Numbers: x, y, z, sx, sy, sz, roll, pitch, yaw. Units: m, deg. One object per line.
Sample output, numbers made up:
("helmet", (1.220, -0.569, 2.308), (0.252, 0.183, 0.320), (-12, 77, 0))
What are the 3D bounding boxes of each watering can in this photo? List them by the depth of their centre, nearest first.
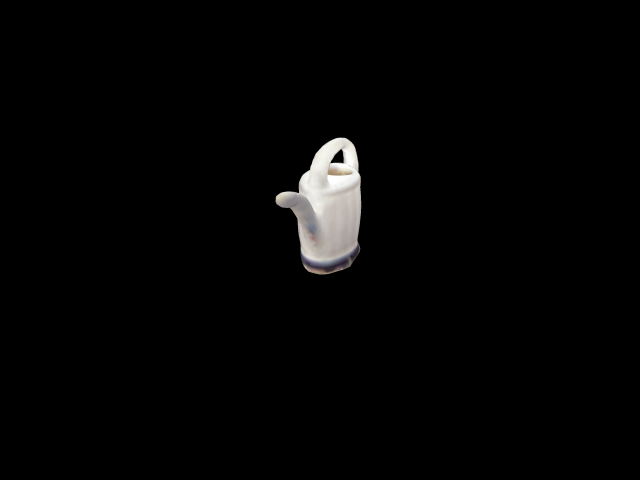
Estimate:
("watering can", (0.003, -0.043, 0.850), (0.104, 0.220, 0.354), (8, 25, 18))
